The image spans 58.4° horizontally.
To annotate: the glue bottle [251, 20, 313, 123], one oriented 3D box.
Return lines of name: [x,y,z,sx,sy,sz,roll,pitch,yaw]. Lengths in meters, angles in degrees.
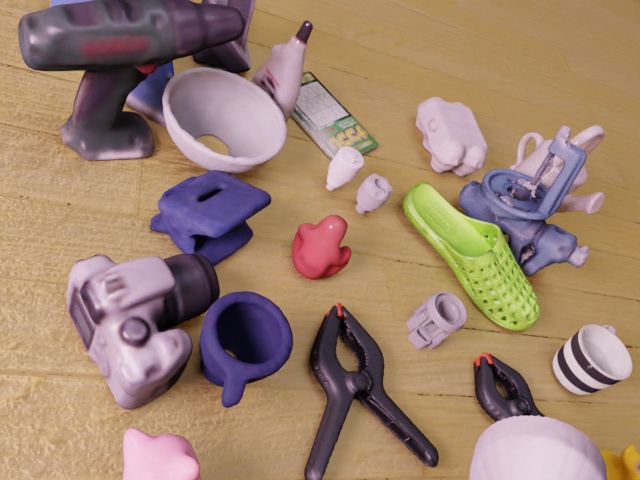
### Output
glue bottle: [-0.051,-0.241,0.815,0.037,0.173,0.078,-28,74,-41]

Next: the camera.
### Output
camera: [-0.160,0.068,0.569,0.137,0.100,0.143,-21,69,-39]

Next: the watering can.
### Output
watering can: [0.414,-0.119,0.985,0.173,0.193,0.101,44,47,6]

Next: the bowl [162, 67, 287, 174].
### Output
bowl: [-0.132,-0.146,0.764,0.168,0.074,0.167,16,50,-20]

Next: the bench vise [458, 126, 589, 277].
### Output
bench vise: [0.349,-0.062,0.886,0.207,0.219,0.121,34,47,-4]

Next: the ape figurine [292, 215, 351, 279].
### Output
ape figurine: [0.007,0.003,0.723,0.078,0.092,0.076,44,47,6]

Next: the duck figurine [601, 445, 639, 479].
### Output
duck figurine: [0.408,0.313,0.734,0.078,0.086,0.104,-13,64,-36]

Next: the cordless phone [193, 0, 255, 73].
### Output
cordless phone: [-0.126,-0.360,0.851,0.094,0.185,0.147,1,56,-30]

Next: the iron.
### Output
iron: [-0.250,-0.289,0.755,0.119,0.141,0.258,-29,74,-41]

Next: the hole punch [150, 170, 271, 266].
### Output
hole punch: [-0.128,-0.036,0.673,0.101,0.091,0.109,45,47,6]

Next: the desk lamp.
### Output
desk lamp: [0.152,0.281,0.517,0.118,0.213,0.204,41,46,3]

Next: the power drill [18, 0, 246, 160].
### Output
power drill: [-0.216,-0.186,0.652,0.230,0.208,0.075,-10,63,-35]

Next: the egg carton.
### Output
egg carton: [0.228,-0.184,1.010,0.107,0.069,0.150,4,55,-28]

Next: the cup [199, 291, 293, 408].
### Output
cup: [-0.087,0.123,0.576,0.092,0.094,0.118,22,49,-15]

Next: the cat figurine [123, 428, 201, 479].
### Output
cat figurine: [-0.123,0.217,0.468,0.067,0.117,0.127,-8,62,-35]
